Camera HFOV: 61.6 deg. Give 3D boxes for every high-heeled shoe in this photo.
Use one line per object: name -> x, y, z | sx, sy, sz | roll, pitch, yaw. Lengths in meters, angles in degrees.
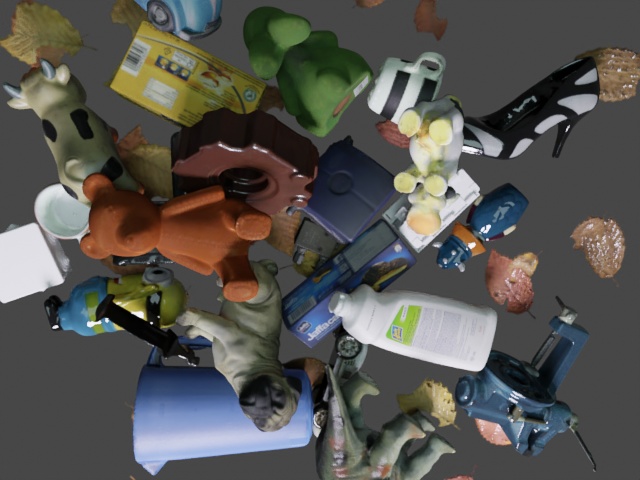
high-heeled shoe -> 0.263, -0.186, 0.726 | 0.249, 0.086, 0.145 | 2, 111, -17

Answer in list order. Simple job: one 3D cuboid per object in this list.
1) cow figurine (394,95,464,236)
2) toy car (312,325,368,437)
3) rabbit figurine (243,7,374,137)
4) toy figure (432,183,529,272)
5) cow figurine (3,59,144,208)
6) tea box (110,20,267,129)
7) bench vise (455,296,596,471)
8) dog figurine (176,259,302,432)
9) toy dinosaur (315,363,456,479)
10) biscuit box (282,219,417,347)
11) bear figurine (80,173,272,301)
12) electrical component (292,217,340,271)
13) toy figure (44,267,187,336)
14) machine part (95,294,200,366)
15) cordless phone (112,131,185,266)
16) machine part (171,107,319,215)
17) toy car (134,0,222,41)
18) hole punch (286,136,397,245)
cow figurine -> 0.143, -0.093, 0.680 | 0.068, 0.098, 0.167 | 17, 127, 27
toy car -> 0.030, 0.198, 0.799 | 0.056, 0.073, 0.201 | 17, 101, -5
rabbit figurine -> -0.036, -0.222, 0.674 | 0.170, 0.159, 0.121 | 40, 106, 3
toy figure -> 0.231, -0.014, 0.778 | 0.154, 0.064, 0.057 | -44, 141, 10
cow figurine -> -0.306, -0.133, 0.663 | 0.085, 0.127, 0.195 | -29, 71, 2
tea box -> -0.164, -0.192, 0.691 | 0.169, 0.068, 0.098 | 28, 89, -11
bench vise -> 0.331, 0.209, 0.805 | 0.224, 0.129, 0.240 | 23, 108, -6
dog figurine -> -0.072, 0.134, 0.718 | 0.191, 0.121, 0.172 | 41, 81, 13
toy dinosaur -> 0.069, 0.313, 0.758 | 0.404, 0.131, 0.192 | 41, 86, -33
biscuit box -> 0.037, 0.063, 0.767 | 0.203, 0.059, 0.062 | -40, 128, 5
bear figurine -> -0.172, -0.008, 0.622 | 0.196, 0.132, 0.120 | 6, 111, -28
electrical component -> -0.002, -0.002, 0.777 | 0.063, 0.021, 0.094 | 21, 98, -10
toy figure -> -0.277, 0.089, 0.744 | 0.180, 0.082, 0.089 | -13, 124, -10
machine part -> -0.220, 0.117, 0.683 | 0.138, 0.084, 0.039 | 37, 81, -22
cordless phone -> -0.217, -0.056, 0.728 | 0.147, 0.089, 0.184 | -1, 91, -5
machine part -> -0.092, -0.087, 0.660 | 0.179, 0.179, 0.056 | 8, 65, -7
toy car -> -0.176, -0.324, 0.635 | 0.161, 0.109, 0.103 | 44, 127, -6
hole punch -> 0.033, -0.064, 0.723 | 0.116, 0.092, 0.142 | 40, 87, -6
